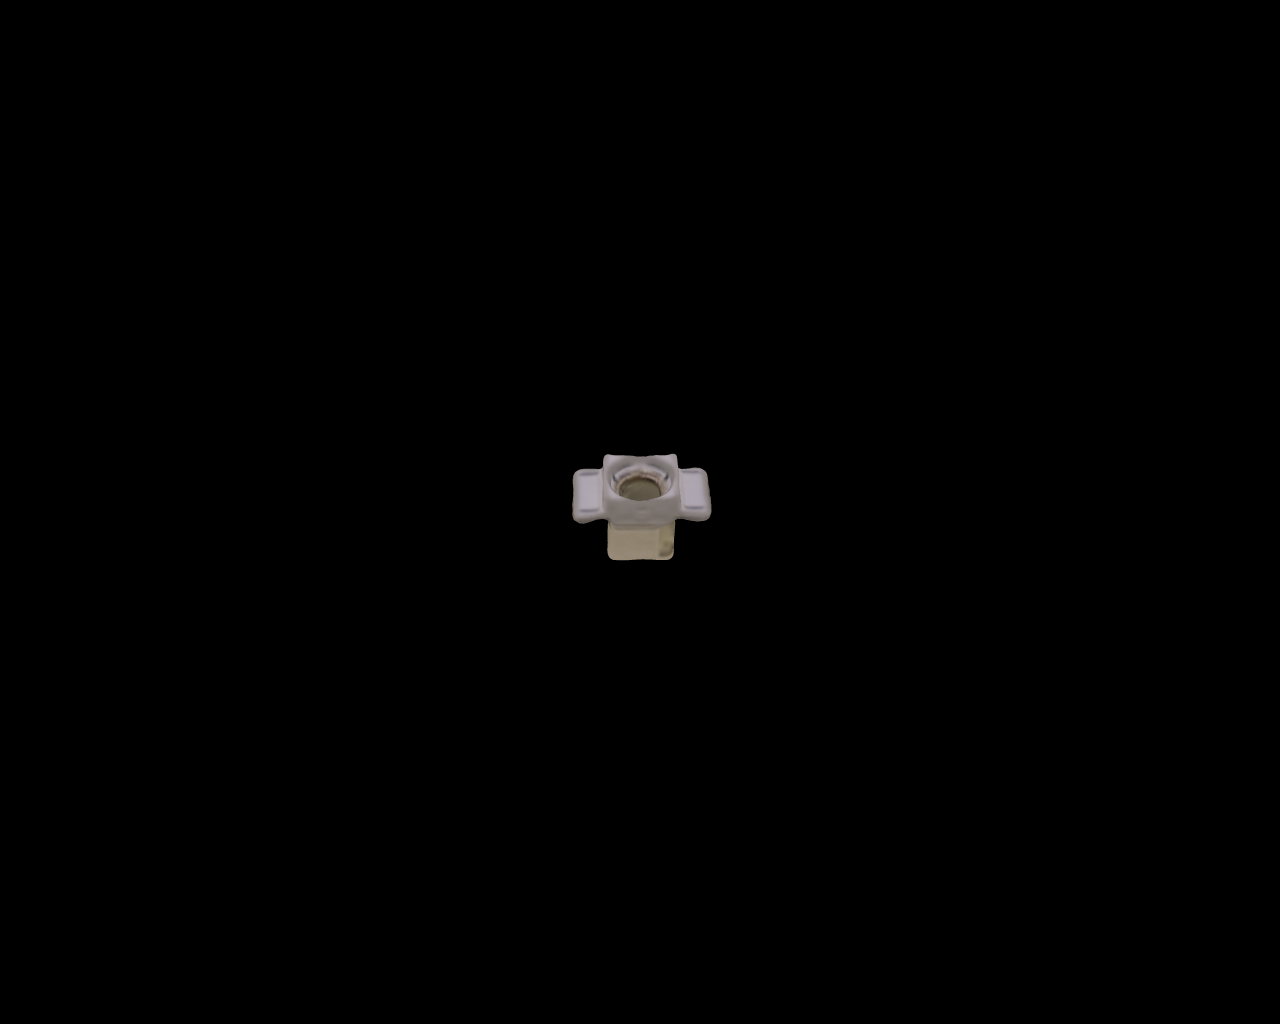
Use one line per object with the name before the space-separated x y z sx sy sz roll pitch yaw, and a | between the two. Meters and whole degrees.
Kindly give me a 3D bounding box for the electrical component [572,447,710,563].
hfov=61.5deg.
electrical component | 0.001 -0.003 0.650 0.081 0.042 0.063 0 -43 0
